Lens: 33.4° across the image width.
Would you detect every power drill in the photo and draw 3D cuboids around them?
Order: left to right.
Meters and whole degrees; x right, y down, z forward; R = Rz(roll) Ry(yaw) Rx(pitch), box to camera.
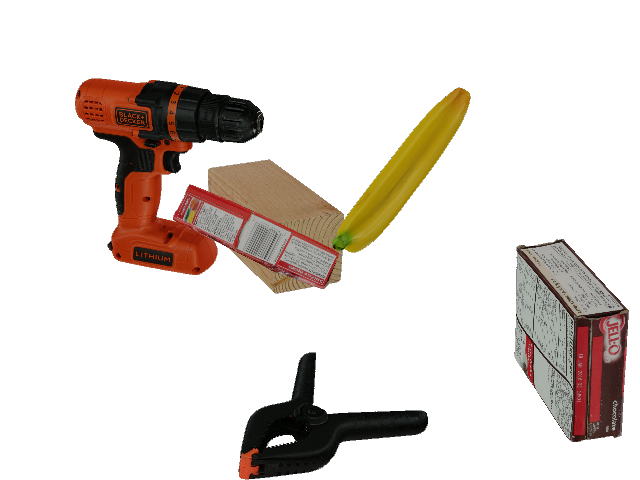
[{"bbox_3d":[-0.141,-0.062,1.025,0.185,0.188,0.057,10,30,17],"label":"power drill"}]

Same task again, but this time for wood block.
[{"bbox_3d":[-0.059,-0.022,1.308,0.090,0.090,0.206,-10,26,-25],"label":"wood block"}]

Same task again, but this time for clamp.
[{"bbox_3d":[0.001,0.188,1.077,0.165,0.036,0.209,20,28,26],"label":"clamp"}]

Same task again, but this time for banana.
[{"bbox_3d":[0.074,-0.056,0.982,0.037,0.197,0.070,39,-15,-4],"label":"banana"}]

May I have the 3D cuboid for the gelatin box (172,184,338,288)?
[{"bbox_3d":[-0.042,-0.002,0.711,0.089,0.030,0.073,26,-1,-44],"label":"gelatin box"}]

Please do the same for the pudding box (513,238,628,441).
[{"bbox_3d":[0.160,0.062,0.691,0.039,0.090,0.113,-7,24,-9],"label":"pudding box"}]
